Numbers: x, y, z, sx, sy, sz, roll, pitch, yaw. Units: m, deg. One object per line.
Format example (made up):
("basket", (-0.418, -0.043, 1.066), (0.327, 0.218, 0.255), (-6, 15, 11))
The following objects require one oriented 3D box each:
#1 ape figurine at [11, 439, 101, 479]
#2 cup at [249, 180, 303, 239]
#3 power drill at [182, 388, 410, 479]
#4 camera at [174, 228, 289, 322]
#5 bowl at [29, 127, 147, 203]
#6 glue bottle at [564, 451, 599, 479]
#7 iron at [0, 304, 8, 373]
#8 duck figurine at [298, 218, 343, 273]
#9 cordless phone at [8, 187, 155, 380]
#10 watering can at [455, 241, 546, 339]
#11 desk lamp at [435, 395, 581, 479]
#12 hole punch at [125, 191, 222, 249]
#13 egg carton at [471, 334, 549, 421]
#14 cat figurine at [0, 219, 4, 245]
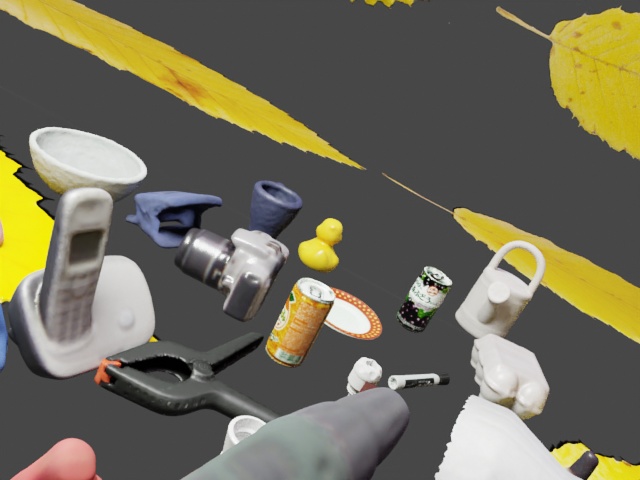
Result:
("ape figurine", (-0.181, 0.177, 0.392), (0.076, 0.092, 0.078), (40, 25, 32))
("cup", (-0.089, -0.051, 1.031), (0.092, 0.095, 0.117), (22, 21, -12))
("power drill", (-0.053, 0.193, 0.344), (0.075, 0.208, 0.230), (38, 24, 29))
("camera", (-0.122, 0.024, 0.807), (0.137, 0.101, 0.143), (26, 21, -1))
("bowl", (-0.353, -0.100, 0.862), (0.167, 0.074, 0.167), (23, 21, -9))
("glue bottle", (0.207, 0.262, 0.540), (0.037, 0.173, 0.078), (19, 22, -18))
("iron", (-0.350, 0.007, 0.522), (0.119, 0.141, 0.257), (7, 28, -41))
("duck figurine", (0.009, 0.004, 1.033), (0.077, 0.086, 0.104), (25, 21, -4))
("cordless phone", (-0.214, 0.033, 0.560), (0.094, 0.185, 0.148), (33, 22, 16))
("watering can", (0.344, 0.094, 1.066), (0.101, 0.194, 0.173), (27, 21, 0))
("desk lamp", (0.150, 0.254, 0.435), (0.202, 0.213, 0.118), (34, 22, 19))
("hole punch", (-0.221, -0.048, 0.873), (0.100, 0.091, 0.109), (37, 23, 25))
("egg carton", (0.295, 0.213, 0.903), (0.107, 0.069, 0.150), (25, 21, -4))
("cat figurine", (-0.411, -0.072, 0.667), (0.127, 0.117, 0.067), (38, 23, 26))
